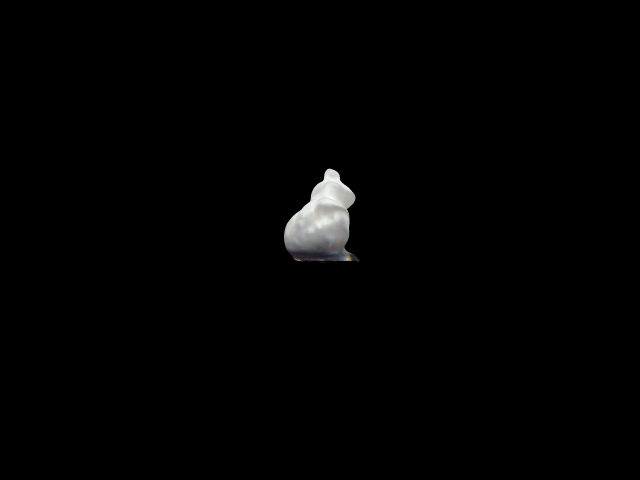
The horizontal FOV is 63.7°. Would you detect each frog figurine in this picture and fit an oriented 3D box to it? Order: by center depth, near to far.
[{"bbox_3d":[0.003,-0.043,0.850,0.123,0.160,0.136,2,-6,-14],"label":"frog figurine"}]
